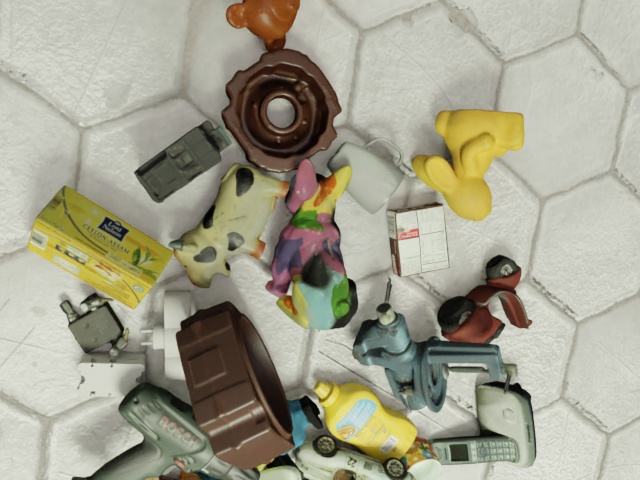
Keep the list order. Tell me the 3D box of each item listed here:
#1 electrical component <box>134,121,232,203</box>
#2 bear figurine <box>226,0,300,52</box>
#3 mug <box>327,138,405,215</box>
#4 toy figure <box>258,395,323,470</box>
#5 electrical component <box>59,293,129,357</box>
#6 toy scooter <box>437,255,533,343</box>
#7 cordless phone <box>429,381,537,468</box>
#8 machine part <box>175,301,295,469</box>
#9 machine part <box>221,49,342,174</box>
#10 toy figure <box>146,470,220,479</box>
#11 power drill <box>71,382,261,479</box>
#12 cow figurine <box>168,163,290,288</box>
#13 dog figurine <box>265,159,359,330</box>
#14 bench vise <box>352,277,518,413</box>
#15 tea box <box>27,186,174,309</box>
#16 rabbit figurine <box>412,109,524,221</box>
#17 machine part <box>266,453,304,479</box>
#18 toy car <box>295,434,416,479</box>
[{"bbox_3d":[-0.188,-0.111,0.751,0.134,0.115,0.058,-36,106,-5],"label":"electrical component"},{"bbox_3d":[-0.038,-0.367,0.748,0.120,0.132,0.195,27,84,-43],"label":"bear figurine"},{"bbox_3d":[0.072,-0.112,0.833,0.107,0.081,0.109,35,96,-8],"label":"mug"},{"bbox_3d":[-0.088,0.306,0.851,0.180,0.082,0.089,-32,87,-1],"label":"toy figure"},{"bbox_3d":[-0.324,0.124,0.786,0.078,0.045,0.102,-23,102,-11],"label":"electrical component"},{"bbox_3d":[0.296,0.127,0.924,0.184,0.075,0.135,-42,104,-10],"label":"toy scooter"},{"bbox_3d":[0.280,0.328,0.952,0.184,0.089,0.146,-9,100,7],"label":"cordless phone"},{"bbox_3d":[-0.112,0.201,0.750,0.087,0.201,0.201,-24,147,-3],"label":"machine part"},{"bbox_3d":[-0.058,-0.189,0.803,0.179,0.056,0.179,-2,97,-14],"label":"machine part"},{"bbox_3d":[-0.228,0.398,0.842,0.154,0.058,0.064,-8,120,-15],"label":"toy figure"},{"bbox_3d":[-0.228,0.331,0.763,0.207,0.086,0.232,-39,102,2],"label":"power drill"},{"bbox_3d":[-0.140,-0.020,0.791,0.127,0.085,0.195,24,88,-14],"label":"cow figurine"},{"bbox_3d":[-0.002,-0.002,0.780,0.108,0.192,0.219,3,109,-28],"label":"dog figurine"},{"bbox_3d":[0.182,0.183,0.848,0.241,0.129,0.223,-5,112,28],"label":"bench vise"},{"bbox_3d":[-0.302,0.014,0.740,0.169,0.098,0.068,34,50,-16],"label":"tea box"},{"bbox_3d":[0.236,-0.116,0.851,0.162,0.122,0.173,1,98,-10],"label":"rabbit figurine"},{"bbox_3d":[-0.074,0.410,0.877,0.039,0.084,0.138,13,108,-46],"label":"machine part"},{"bbox_3d":[0.057,0.376,0.873,0.202,0.056,0.073,17,131,6],"label":"toy car"}]
